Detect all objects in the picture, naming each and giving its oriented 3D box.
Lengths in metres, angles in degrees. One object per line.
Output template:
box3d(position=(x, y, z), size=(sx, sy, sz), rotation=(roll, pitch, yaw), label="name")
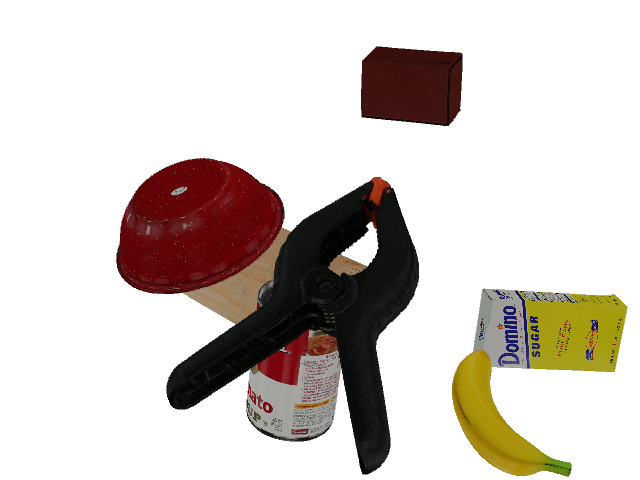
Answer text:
box3d(position=(-0.117, -0.025, 0.954), size=(0.162, 0.055, 0.162), rotation=(-13, 37, 10), label="bowl")
box3d(position=(0.284, 0.113, 1.329), size=(0.176, 0.093, 0.048), rotation=(2, 18, -10), label="sugar box")
box3d(position=(0.077, -0.132, 0.907), size=(0.078, 0.051, 0.053), rotation=(8, 26, 17), label="foam brick")
box3d(position=(0.011, 0.042, 0.564), size=(0.120, 0.171, 0.039), rotation=(26, -27, 19), label="clamp")
box3d(position=(-0.052, 0.045, 1.151), size=(0.090, 0.090, 0.206), rotation=(-11, 25, -41), label="wood block")
box3d(position=(0.159, 0.162, 0.997), size=(0.069, 0.037, 0.198), rotation=(7, 25, -20), label="banana")
box3d(position=(-0.017, 0.086, 0.776), size=(0.068, 0.102, 0.068), rotation=(6, 27, -3), label="soup can")
